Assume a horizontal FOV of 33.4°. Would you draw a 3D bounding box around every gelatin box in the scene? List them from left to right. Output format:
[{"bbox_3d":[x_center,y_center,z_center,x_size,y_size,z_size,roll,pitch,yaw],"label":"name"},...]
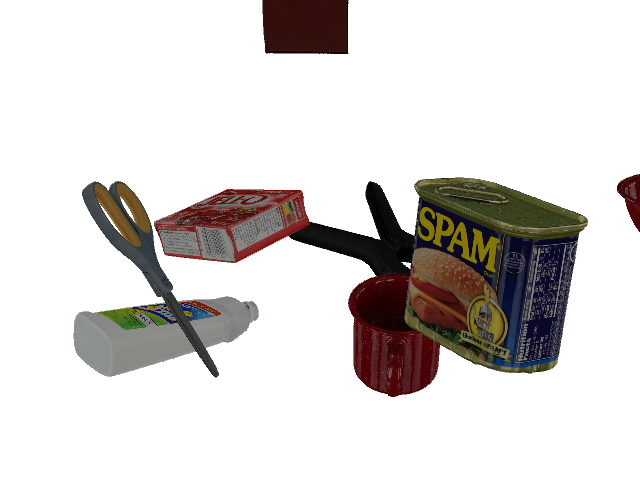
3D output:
[{"bbox_3d":[-0.064,-0.013,0.767,0.073,0.030,0.089,-27,21,-38],"label":"gelatin box"}]

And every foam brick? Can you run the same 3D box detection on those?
[{"bbox_3d":[-0.014,-0.200,0.987,0.078,0.051,0.053,0,16,-4],"label":"foam brick"}]

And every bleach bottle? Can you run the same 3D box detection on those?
[{"bbox_3d":[-0.195,0.115,1.430,0.250,0.068,0.103,-11,26,-40],"label":"bleach bottle"}]

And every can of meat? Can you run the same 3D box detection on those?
[{"bbox_3d":[0.093,0.018,0.594,0.057,0.084,0.102,-5,20,-32],"label":"can of meat"}]

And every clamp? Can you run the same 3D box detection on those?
[{"bbox_3d":[0.071,0.012,1.243,0.164,0.036,0.210,-21,51,-38],"label":"clamp"}]

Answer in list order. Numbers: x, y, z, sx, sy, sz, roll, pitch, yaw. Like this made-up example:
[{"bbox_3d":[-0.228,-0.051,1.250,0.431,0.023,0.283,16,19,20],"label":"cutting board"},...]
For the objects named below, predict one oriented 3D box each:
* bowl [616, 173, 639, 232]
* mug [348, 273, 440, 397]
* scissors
[{"bbox_3d":[0.366,-0.021,1.025,0.162,0.055,0.162,0,19,0],"label":"bowl"},{"bbox_3d":[0.071,0.097,0.995,0.093,0.081,0.117,2,34,3],"label":"mug"},{"bbox_3d":[-0.145,0.025,0.960,0.016,0.201,0.096,-29,21,14],"label":"scissors"}]
